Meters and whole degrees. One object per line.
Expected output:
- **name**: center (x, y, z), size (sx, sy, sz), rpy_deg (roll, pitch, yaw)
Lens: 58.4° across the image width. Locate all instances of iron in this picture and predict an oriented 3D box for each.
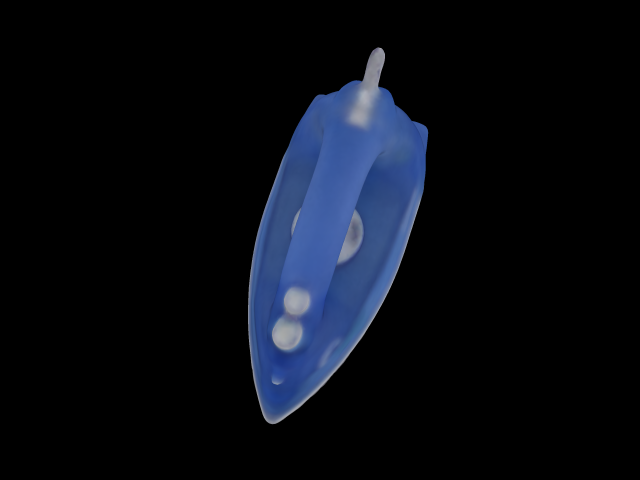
- **iron**: center (0.004, 0.001, 0.400), size (0.118, 0.141, 0.258), rpy_deg (17, 75, 5)
